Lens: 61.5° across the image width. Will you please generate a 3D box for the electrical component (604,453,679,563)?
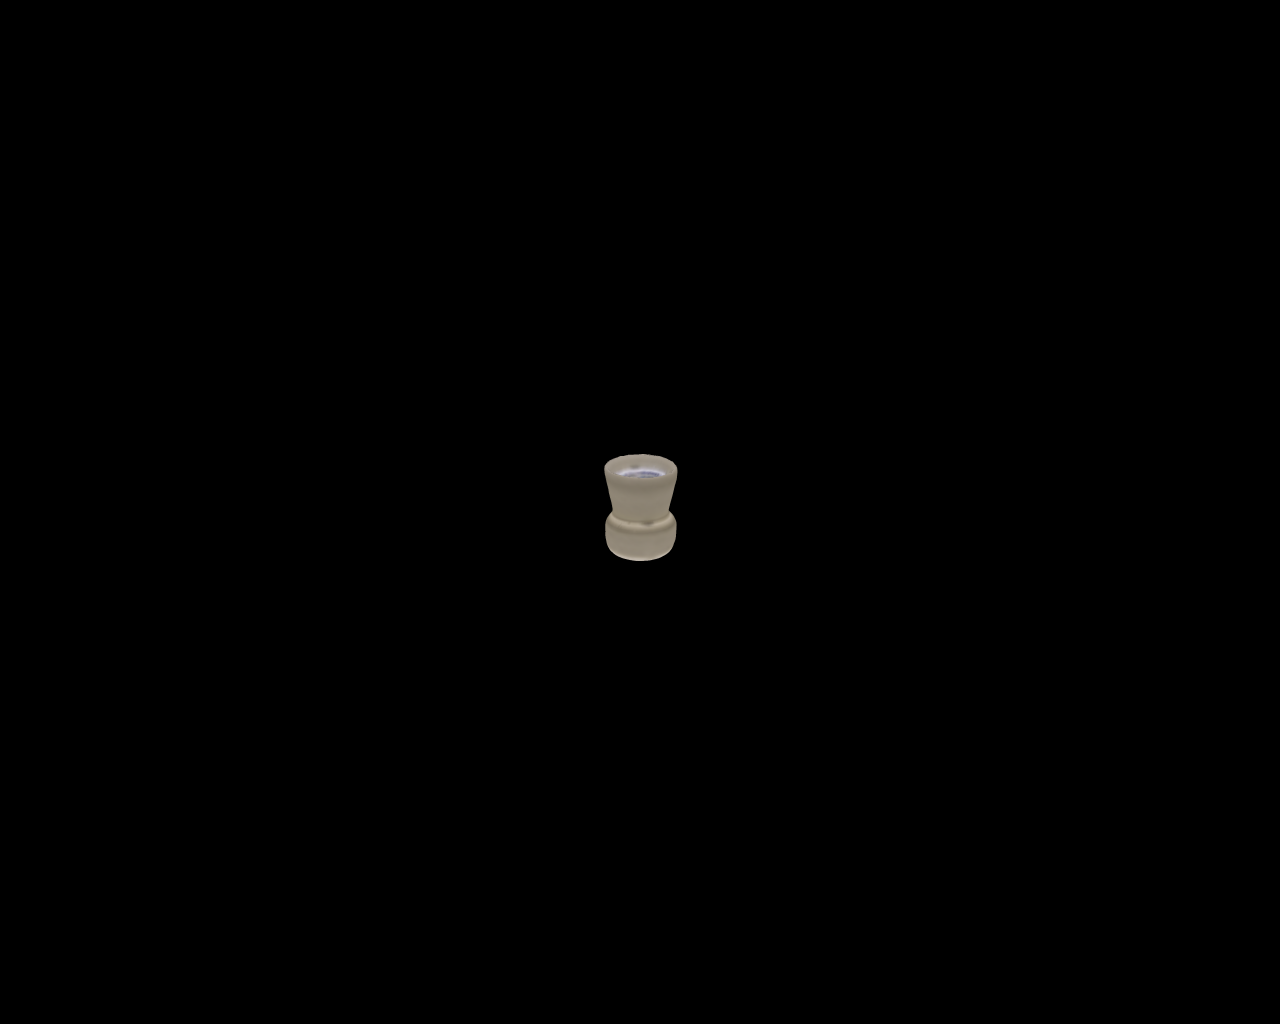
[{"bbox_3d":[0.001,-0.003,0.650,0.045,0.055,0.045,0,22,0],"label":"electrical component"}]
